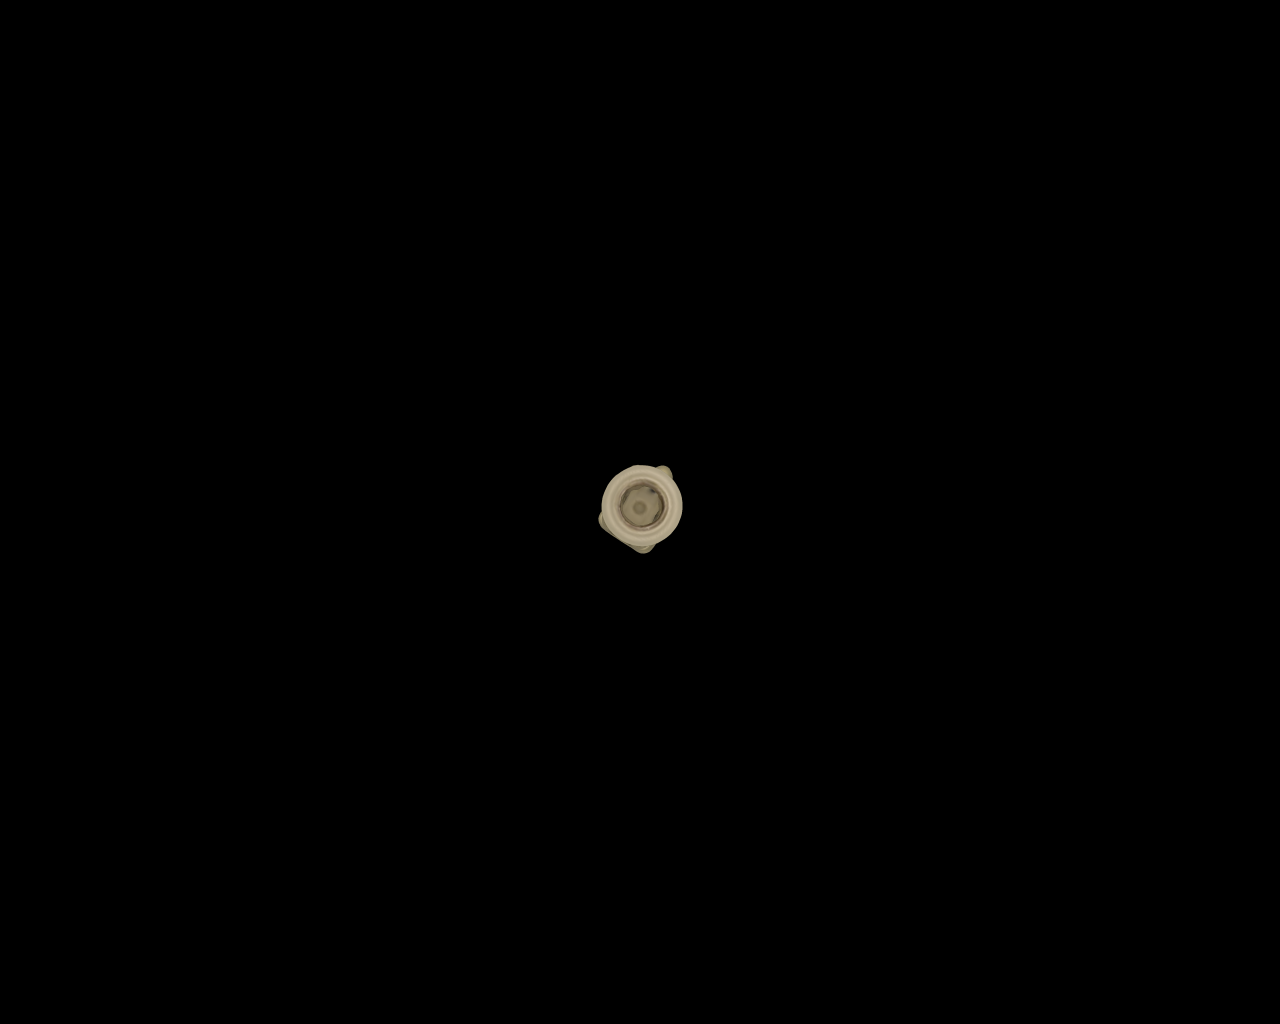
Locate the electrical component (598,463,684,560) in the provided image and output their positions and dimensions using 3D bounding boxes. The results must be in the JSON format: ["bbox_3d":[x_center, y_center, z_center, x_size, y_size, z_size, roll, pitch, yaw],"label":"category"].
[{"bbox_3d":[0.001,-0.003,0.650,0.048,0.066,0.055,32,-4,2],"label":"electrical component"}]
